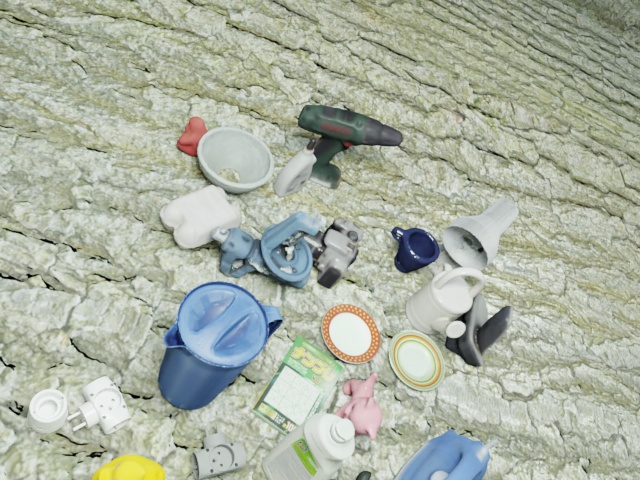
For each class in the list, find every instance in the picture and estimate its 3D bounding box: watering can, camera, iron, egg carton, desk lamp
[{"bbox_3d":[0.270,0.122,1.194,0.101,0.194,0.172,-3,59,-28],"label":"watering can"},{"bbox_3d":[0.011,0.004,1.204,0.137,0.100,0.143,30,49,-5],"label":"camera"},{"bbox_3d":[0.205,0.428,0.982,0.259,0.141,0.118,-30,75,-38],"label":"iron"},{"bbox_3d":[-0.233,-0.044,1.132,0.151,0.069,0.107,-30,75,-39],"label":"egg carton"},{"bbox_3d":[0.349,0.001,1.306,0.118,0.213,0.204,47,50,9],"label":"desk lamp"}]

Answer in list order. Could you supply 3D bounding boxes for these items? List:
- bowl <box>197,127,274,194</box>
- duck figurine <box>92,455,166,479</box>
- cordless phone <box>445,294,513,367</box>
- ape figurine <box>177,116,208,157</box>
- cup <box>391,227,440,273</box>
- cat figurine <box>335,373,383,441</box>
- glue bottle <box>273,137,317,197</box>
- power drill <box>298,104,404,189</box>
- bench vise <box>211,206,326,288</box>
[{"bbox_3d":[-0.187,-0.159,1.233,0.168,0.074,0.167,14,53,-18],"label":"bowl"},{"bbox_3d":[-0.274,0.345,0.830,0.105,0.086,0.077,5,56,-24],"label":"duck figurine"},{"bbox_3d":[0.357,0.170,1.211,0.094,0.185,0.147,26,50,-9],"label":"cordless phone"},{"bbox_3d":[-0.268,-0.229,1.228,0.078,0.092,0.076,-32,76,-39],"label":"ape figurine"},{"bbox_3d":[0.196,0.026,1.288,0.118,0.095,0.092,34,49,-2],"label":"cup"},{"bbox_3d":[0.079,0.297,1.024,0.067,0.117,0.128,27,50,-7],"label":"cat figurine"},{"bbox_3d":[-0.042,-0.163,1.245,0.078,0.173,0.037,-23,70,-37],"label":"glue bottle"},{"bbox_3d":[0.045,-0.213,1.302,0.230,0.208,0.075,20,51,-14],"label":"power drill"},{"bbox_3d":[-0.089,0.013,1.067,0.208,0.219,0.121,2,57,-26],"label":"bench vise"}]
